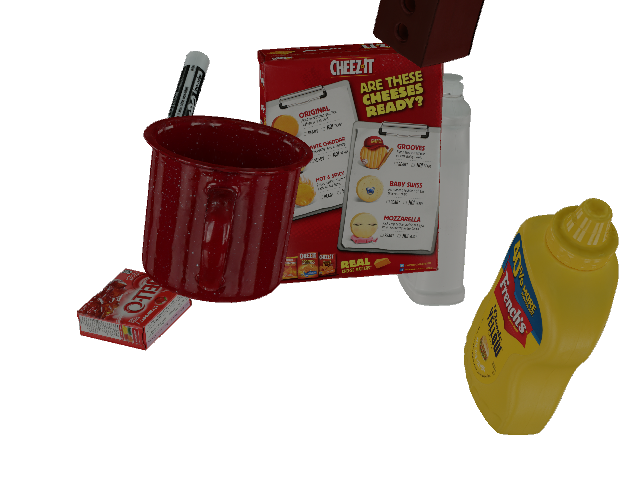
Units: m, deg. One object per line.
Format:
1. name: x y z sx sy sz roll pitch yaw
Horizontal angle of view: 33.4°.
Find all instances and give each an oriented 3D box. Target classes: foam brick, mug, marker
1. foam brick: 0.077 -0.167 0.729 0.051 0.078 0.053 -23 50 -35
2. mug: -0.055 -0.013 0.587 0.093 0.081 0.117 7 22 -8
3. marker: -0.107 -0.095 0.817 0.020 0.121 0.020 8 -33 5

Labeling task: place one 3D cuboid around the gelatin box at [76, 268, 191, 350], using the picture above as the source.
1. gelatin box: -0.175 0.063 1.010 0.073 0.030 0.089 11 31 21

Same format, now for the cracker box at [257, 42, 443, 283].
1. cracker box: 0.027 -0.073 0.999 0.164 0.214 0.072 -4 21 -8

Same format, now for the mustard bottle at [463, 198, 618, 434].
1. mustard bottle: 0.144 0.040 0.682 0.058 0.096 0.192 3 -38 -9

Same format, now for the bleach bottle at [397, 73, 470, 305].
1. bleach bottle: 0.134 -0.059 1.198 0.068 0.251 0.102 -1 24 -12
